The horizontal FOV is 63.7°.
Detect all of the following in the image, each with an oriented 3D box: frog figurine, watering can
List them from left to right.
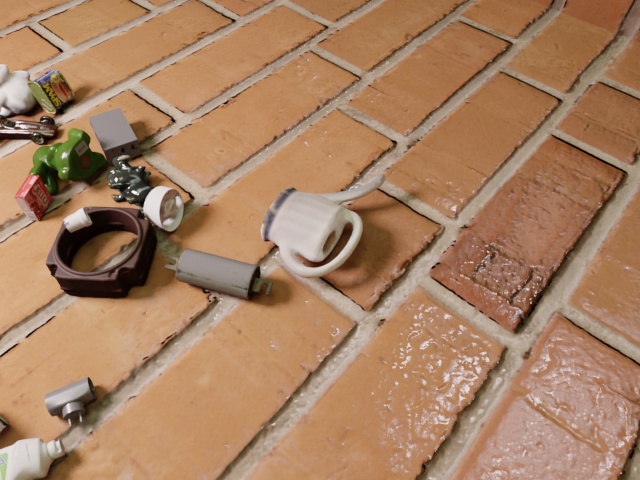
[{"bbox_3d":[-0.873,-0.434,1.447,0.123,0.140,0.155,21,-36,13],"label":"frog figurine"},{"bbox_3d":[0.004,-0.061,1.214,0.225,0.355,0.101,22,-35,16],"label":"watering can"}]
